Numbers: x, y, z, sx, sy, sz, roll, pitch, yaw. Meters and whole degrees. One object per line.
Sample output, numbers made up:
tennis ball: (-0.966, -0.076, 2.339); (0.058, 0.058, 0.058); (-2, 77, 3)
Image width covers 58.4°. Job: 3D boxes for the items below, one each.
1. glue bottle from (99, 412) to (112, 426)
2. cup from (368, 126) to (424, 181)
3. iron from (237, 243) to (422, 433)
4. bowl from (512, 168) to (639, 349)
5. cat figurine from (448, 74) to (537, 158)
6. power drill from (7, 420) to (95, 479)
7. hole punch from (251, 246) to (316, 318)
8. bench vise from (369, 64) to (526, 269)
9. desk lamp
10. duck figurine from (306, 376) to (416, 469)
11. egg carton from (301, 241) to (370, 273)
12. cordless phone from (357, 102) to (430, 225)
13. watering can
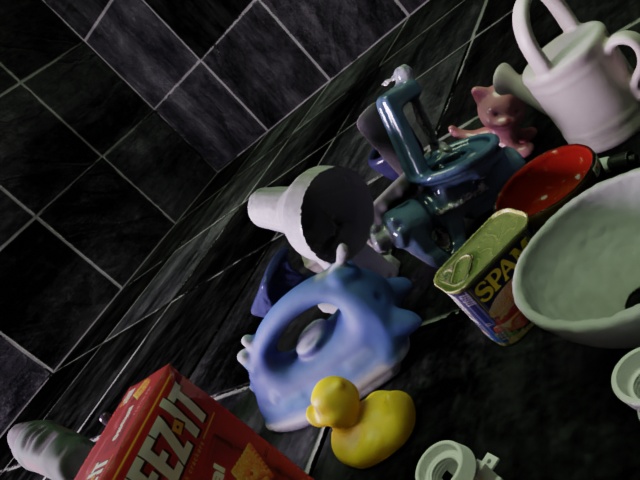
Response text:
glue bottle: (-0.201, 0.266, 0.709); (0.078, 0.173, 0.037); (-35, 20, 28)
cup: (0.138, -0.129, 0.971); (0.092, 0.095, 0.117); (-48, 18, -9)
iron: (-0.012, 0.119, 0.669); (0.258, 0.142, 0.118); (-39, 18, 16)
bowl: (0.238, 0.024, 0.435); (0.167, 0.075, 0.167); (-40, 18, 16)
cat figurine: (0.237, -0.164, 0.789); (0.127, 0.118, 0.067); (-27, 25, 44)
power drill: (-0.333, 0.329, 0.804); (0.229, 0.209, 0.076); (-22, 28, 50)
hole punch: (-0.077, 0.081, 0.985); (0.101, 0.091, 0.109); (-30, 23, 39)
bench vise: (0.128, -0.085, 0.684); (0.208, 0.220, 0.121); (-52, 19, -20)
desk lamp: (0.007, 0.003, 0.768); (0.118, 0.214, 0.202); (-53, 19, -23)
duck figurine: (0.033, 0.165, 0.556); (0.104, 0.086, 0.077); (-33, 21, 32)
egg carton: (0.036, -0.008, 0.968); (0.150, 0.069, 0.107); (-35, 20, 29)
cordless phone: (0.097, -0.097, 0.838); (0.147, 0.185, 0.094); (-44, 18, 1)
watering can: (0.275, -0.196, 0.649); (0.172, 0.194, 0.101); (-28, 24, 42)
